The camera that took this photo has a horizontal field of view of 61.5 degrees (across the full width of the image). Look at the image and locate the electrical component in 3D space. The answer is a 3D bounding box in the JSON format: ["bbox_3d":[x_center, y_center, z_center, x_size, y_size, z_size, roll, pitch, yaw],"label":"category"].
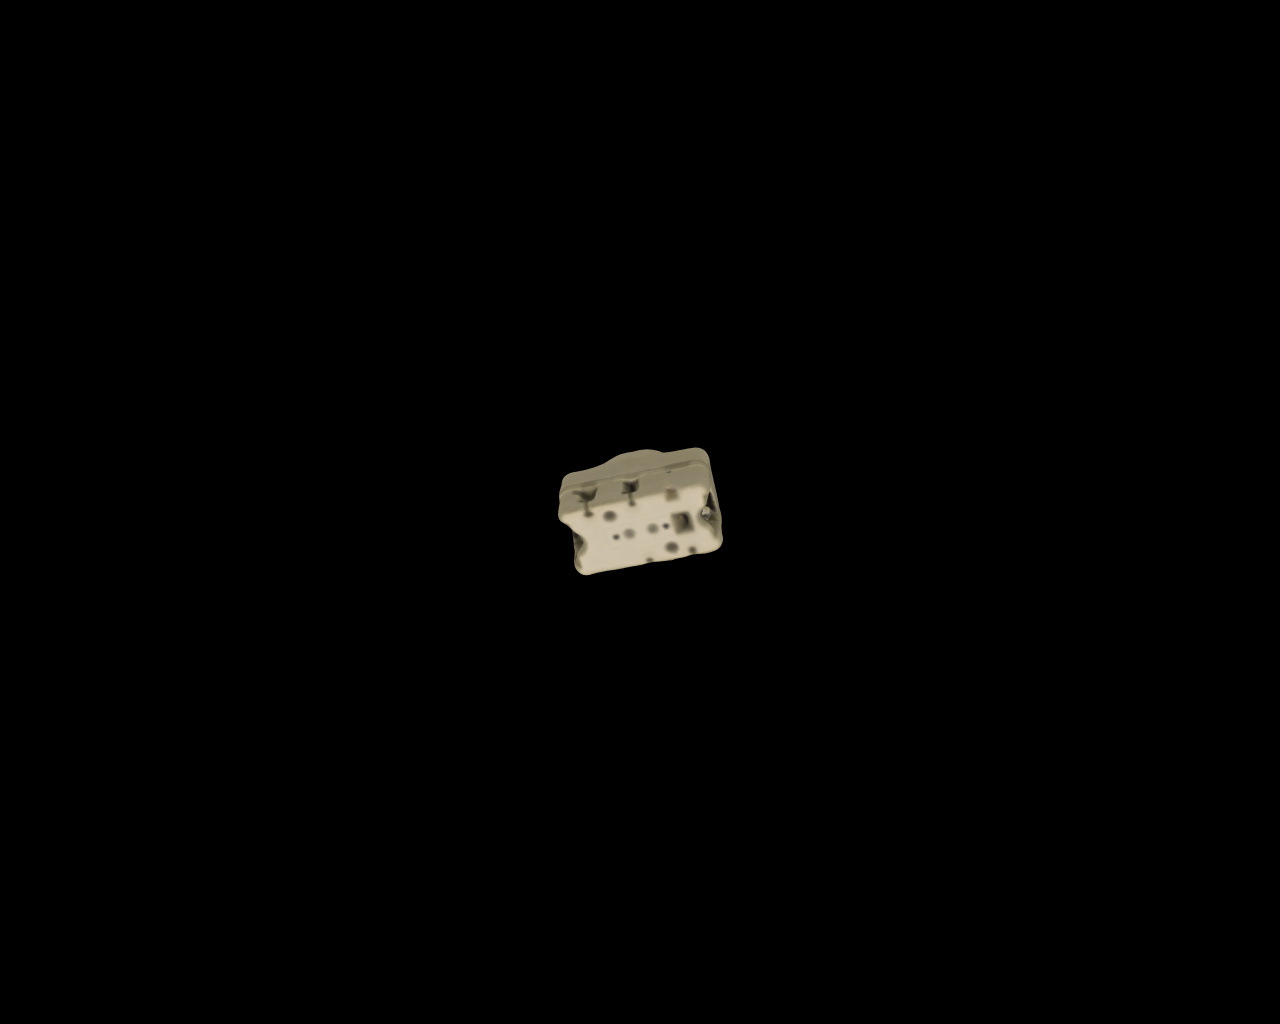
[{"bbox_3d":[0.001,-0.003,0.650,0.089,0.050,0.056,-11,30,7],"label":"electrical component"}]
